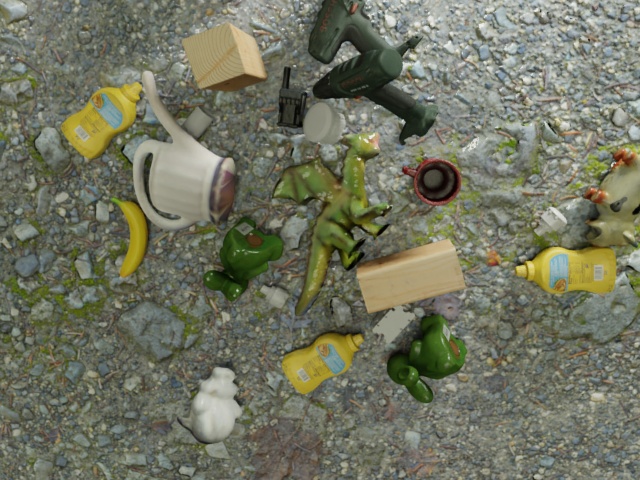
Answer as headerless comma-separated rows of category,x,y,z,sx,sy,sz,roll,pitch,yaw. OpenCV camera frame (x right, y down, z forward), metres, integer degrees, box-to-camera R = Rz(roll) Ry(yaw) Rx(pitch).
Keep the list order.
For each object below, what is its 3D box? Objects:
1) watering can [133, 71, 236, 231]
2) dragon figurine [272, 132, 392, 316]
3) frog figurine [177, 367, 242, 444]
watering can,-0.280,-0.157,1.062,0.224,0.106,0.340,14,122,3
dragon figurine,0.003,-0.055,1.094,0.244,0.122,0.407,44,101,13
frog figurine,-0.233,0.380,1.184,0.136,0.124,0.159,34,96,-37
